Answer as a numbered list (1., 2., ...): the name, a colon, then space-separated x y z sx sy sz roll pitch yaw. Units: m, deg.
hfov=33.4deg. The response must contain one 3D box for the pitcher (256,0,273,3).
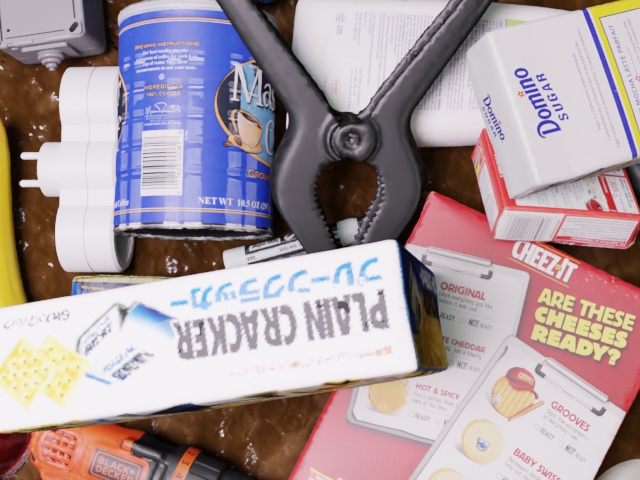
1. pitcher: -0.064 -0.286 0.682 0.145 0.149 0.243 20 85 14

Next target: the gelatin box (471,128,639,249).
1. gelatin box: 0.143 -0.032 0.648 0.089 0.030 0.073 4 46 -9

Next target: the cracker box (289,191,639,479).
1. cracker box: 0.096 0.102 0.665 0.164 0.072 0.214 26 88 8

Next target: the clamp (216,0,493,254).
1. clamp: 0.027 -0.069 0.642 0.164 0.036 0.210 -6 109 1

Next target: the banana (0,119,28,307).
1. banana: -0.213 0.017 0.720 0.070 0.037 0.198 -25 76 32

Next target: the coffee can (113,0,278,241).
1. coffee can: -0.079 -0.073 0.684 0.103 0.102 0.140 0 86 7

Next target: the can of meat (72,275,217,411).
1. can of meat: -0.116 0.067 0.702 0.102 0.057 0.084 2 84 7

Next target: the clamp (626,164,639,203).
1. clamp: 0.263 0.001 0.668 0.120 0.039 0.171 -18 86 12

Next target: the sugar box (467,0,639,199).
1. sugar box: 0.180 -0.091 0.620 0.176 0.048 0.093 -15 84 -13

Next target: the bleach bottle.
1. bleach bottle: 0.108 -0.100 0.684 0.251 0.068 0.102 5 91 5

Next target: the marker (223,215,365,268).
1. marker: -0.005 0.001 0.711 0.121 0.020 0.020 -15 84 6

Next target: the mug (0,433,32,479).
1. mug: -0.240 0.133 0.699 0.093 0.081 0.117 -17 84 5

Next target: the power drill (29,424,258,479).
1. power drill: -0.123 0.220 0.692 0.184 0.057 0.187 18 85 12
